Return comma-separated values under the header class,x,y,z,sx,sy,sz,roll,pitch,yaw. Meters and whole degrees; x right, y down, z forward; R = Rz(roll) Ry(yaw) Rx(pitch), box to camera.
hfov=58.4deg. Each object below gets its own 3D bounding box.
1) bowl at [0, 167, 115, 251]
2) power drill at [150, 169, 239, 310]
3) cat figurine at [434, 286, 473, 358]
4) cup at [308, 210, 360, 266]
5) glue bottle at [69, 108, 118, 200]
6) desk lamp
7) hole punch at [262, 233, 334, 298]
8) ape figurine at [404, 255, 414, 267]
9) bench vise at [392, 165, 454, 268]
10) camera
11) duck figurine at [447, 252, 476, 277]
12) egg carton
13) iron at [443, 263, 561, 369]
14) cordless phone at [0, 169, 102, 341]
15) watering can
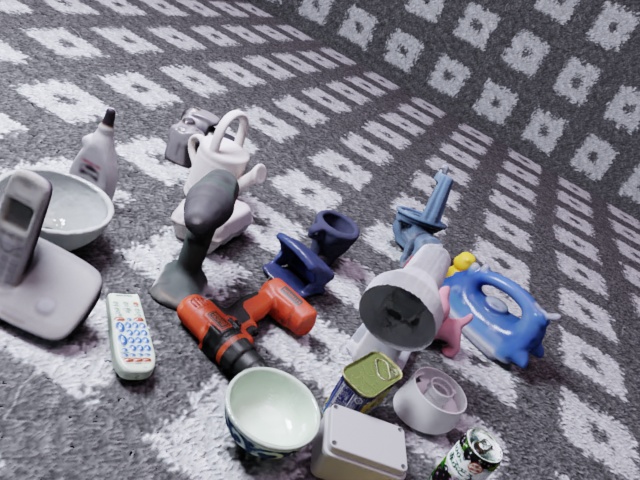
class,x,y,z,sx,sy,sz,roll,pitch,yaw
bowl,-0.394,-0.032,0.838,0.168,0.074,0.167,21,29,-12
power drill,-0.177,-0.003,0.835,0.076,0.208,0.229,22,28,-9
cat figurine,0.215,0.139,1.033,0.128,0.117,0.067,19,29,-15
cup,0.010,0.004,1.105,0.118,0.095,0.091,-8,43,-47
glue bottle,-0.362,-0.138,0.939,0.078,0.173,0.037,26,28,-2
desk lamp,0.125,0.113,0.896,0.118,0.213,0.204,32,28,10
hole punch,-0.032,0.039,1.014,0.108,0.091,0.101,42,32,27
ape figurine,0.183,0.069,1.150,0.078,0.092,0.076,-8,44,-47
bench vise,0.249,-0.042,1.255,0.122,0.219,0.207,7,34,-33
camera,-0.247,-0.219,1.250,0.137,0.101,0.143,24,28,-5
duck figurine,0.310,0.068,1.267,0.077,0.086,0.105,32,28,9
egg carton,-0.192,-0.038,1.029,0.107,0.069,0.150,32,28,9
iron,0.344,0.126,1.139,0.119,0.141,0.257,-9,45,-48
cordless phone,-0.332,0.018,0.690,0.147,0.185,0.094,26,28,-2
watering can,-0.180,-0.157,1.105,0.173,0.194,0.101,25,28,-3
